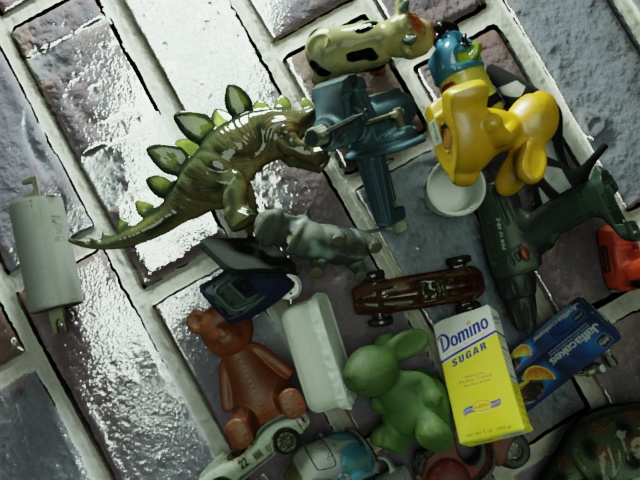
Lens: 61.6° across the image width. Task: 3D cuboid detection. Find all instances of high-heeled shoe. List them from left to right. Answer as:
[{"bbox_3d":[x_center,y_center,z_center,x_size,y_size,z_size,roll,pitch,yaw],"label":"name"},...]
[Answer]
[{"bbox_3d":[0.320,-0.150,0.838,0.249,0.086,0.145,47,119,20],"label":"high-heeled shoe"}]

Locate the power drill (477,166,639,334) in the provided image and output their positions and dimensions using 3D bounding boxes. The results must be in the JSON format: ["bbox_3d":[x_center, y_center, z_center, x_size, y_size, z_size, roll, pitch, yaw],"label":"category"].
[{"bbox_3d":[0.336,0.002,0.770,0.086,0.207,0.232,-9,77,-44],"label":"power drill"}]

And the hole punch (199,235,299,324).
[{"bbox_3d":[-0.107,0.053,0.772,0.116,0.142,0.092,-4,112,-36],"label":"hole punch"}]

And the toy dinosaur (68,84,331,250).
[{"bbox_3d":[-0.148,-0.102,0.808,0.471,0.105,0.198,-40,81,-10],"label":"toy dinosaur"}]

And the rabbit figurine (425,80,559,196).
[{"bbox_3d":[0.250,-0.145,0.726,0.173,0.122,0.162,-17,82,-11],"label":"rabbit figurine"}]

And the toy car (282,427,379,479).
[{"bbox_3d":[-0.001,0.339,0.761,0.103,0.109,0.161,33,94,-29],"label":"toy car"}]

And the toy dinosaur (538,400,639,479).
[{"bbox_3d":[0.442,0.299,0.774,0.405,0.131,0.192,-17,74,3],"label":"toy dinosaur"}]

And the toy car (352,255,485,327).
[{"bbox_3d":[0.151,0.078,0.817,0.202,0.053,0.089,-8,90,-2],"label":"toy car"}]

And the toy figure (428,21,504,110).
[{"bbox_3d":[0.222,-0.243,0.824,0.089,0.082,0.180,-16,84,1],"label":"toy figure"}]

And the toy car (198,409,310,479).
[{"bbox_3d":[-0.099,0.314,0.790,0.202,0.073,0.056,-38,87,-2],"label":"toy car"}]

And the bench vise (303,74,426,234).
[{"bbox_3d":[0.077,-0.117,0.772,0.129,0.223,0.240,-6,106,34],"label":"bench vise"}]

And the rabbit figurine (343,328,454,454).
[{"bbox_3d":[0.109,0.198,0.753,0.170,0.121,0.159,43,53,-26],"label":"rabbit figurine"}]

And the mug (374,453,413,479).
[{"bbox_3d":[0.084,0.375,0.784,0.107,0.081,0.109,-26,91,8],"label":"mug"}]

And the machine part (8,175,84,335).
[{"bbox_3d":[-0.412,0.021,0.809,0.079,0.079,0.243,-13,85,-1],"label":"machine part"}]

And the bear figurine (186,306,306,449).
[{"bbox_3d":[-0.112,0.173,0.775,0.120,0.132,0.195,-25,92,-6],"label":"bear figurine"}]

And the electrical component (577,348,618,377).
[{"bbox_3d":[0.401,0.158,0.813,0.078,0.045,0.102,-23,86,0],"label":"electrical component"}]

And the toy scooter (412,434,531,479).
[{"bbox_3d":[0.204,0.308,0.790,0.184,0.075,0.135,-35,86,-5],"label":"toy scooter"}]

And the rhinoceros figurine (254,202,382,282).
[{"bbox_3d":[-0.002,-0.002,0.774,0.190,0.112,0.073,12,117,-31],"label":"rhinoceros figurine"}]

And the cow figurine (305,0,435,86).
[{"bbox_3d":[0.074,-0.295,0.804,0.195,0.127,0.085,-8,89,2],"label":"cow figurine"}]

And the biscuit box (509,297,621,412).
[{"bbox_3d":[0.322,0.172,0.769,0.063,0.059,0.202,41,108,-7],"label":"biscuit box"}]
